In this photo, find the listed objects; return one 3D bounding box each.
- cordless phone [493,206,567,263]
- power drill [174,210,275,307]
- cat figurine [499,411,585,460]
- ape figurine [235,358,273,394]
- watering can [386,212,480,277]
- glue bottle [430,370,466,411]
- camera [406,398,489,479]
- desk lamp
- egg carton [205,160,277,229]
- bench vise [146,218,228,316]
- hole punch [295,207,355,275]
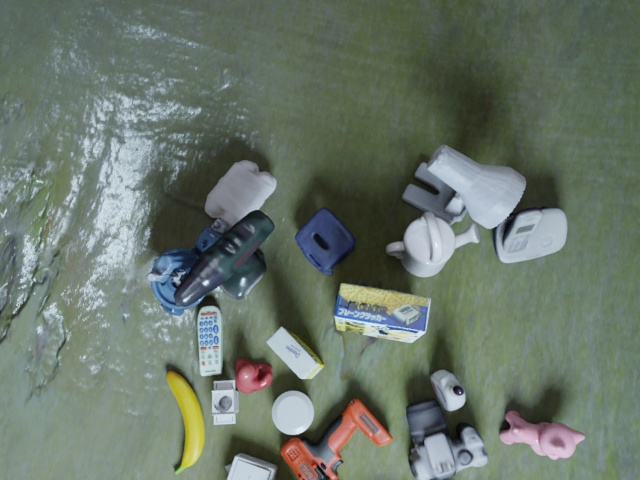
[{"bbox_3d":[0.421,-0.025,1.115,0.147,0.185,0.094,-15,75,-1],"label":"cordless phone"},{"bbox_3d":[-0.172,0.051,1.107,0.075,0.208,0.230,38,80,11],"label":"power drill"},{"bbox_3d":[0.408,0.361,1.050,0.127,0.118,0.067,15,76,6],"label":"cat figurine"},{"bbox_3d":[-0.135,0.261,1.111,0.076,0.092,0.077,-41,77,-8],"label":"ape figurine"},{"bbox_3d":[0.218,0.001,1.112,0.173,0.194,0.101,-30,76,-5],"label":"watering can"},{"bbox_3d":[0.241,0.276,1.050,0.037,0.173,0.078,-27,76,-4],"label":"glue bottle"},{"bbox_3d":[0.225,0.364,1.065,0.143,0.101,0.137,-16,75,-2],"label":"camera"},{"bbox_3d":[0.276,-0.101,1.126,0.203,0.213,0.118,28,78,9],"label":"desk lamp"},{"bbox_3d":[-0.169,-0.095,1.217,0.107,0.069,0.150,35,79,10],"label":"egg carton"},{"bbox_3d":[-0.265,0.038,1.108,0.121,0.220,0.207,15,76,6],"label":"bench vise"},{"bbox_3d":[0.011,0.004,1.172,0.101,0.091,0.108,-41,77,-8],"label":"hole punch"}]
